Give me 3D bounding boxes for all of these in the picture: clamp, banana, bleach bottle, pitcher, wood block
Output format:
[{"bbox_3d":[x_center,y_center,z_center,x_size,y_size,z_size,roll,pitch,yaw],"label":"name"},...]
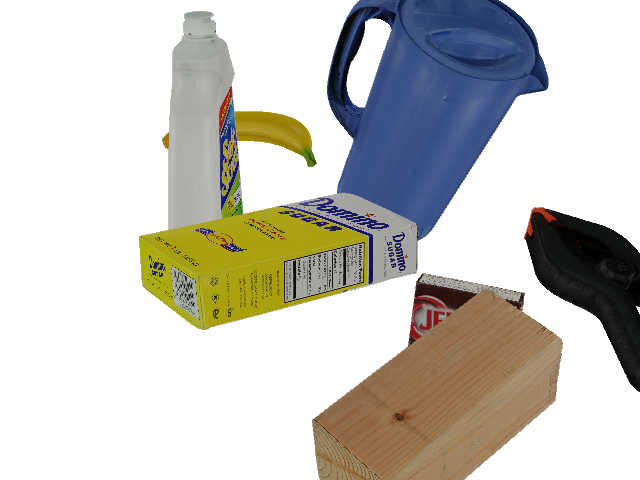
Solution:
[{"bbox_3d":[0.214,0.032,0.736,0.120,0.039,0.172,-7,43,-30],"label":"clamp"},{"bbox_3d":[-0.093,-0.131,1.303,0.198,0.037,0.069,7,40,15],"label":"banana"},{"bbox_3d":[-0.116,-0.094,1.043,0.068,0.251,0.102,6,25,13],"label":"bleach bottle"},{"bbox_3d":[0.089,-0.115,1.011,0.144,0.149,0.243,-11,-35,-29],"label":"pitcher"},{"bbox_3d":[0.101,0.143,0.905,0.205,0.090,0.091,-33,50,-26],"label":"wood block"}]

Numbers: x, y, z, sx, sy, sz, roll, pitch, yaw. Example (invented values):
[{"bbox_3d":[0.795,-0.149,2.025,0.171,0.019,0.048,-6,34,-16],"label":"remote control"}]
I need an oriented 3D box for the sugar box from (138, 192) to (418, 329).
[{"bbox_3d":[-0.028,0.009,0.750,0.175,0.048,0.093,-16,26,-30],"label":"sugar box"}]

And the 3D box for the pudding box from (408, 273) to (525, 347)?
[{"bbox_3d":[0.151,0.089,1.118,0.113,0.090,0.039,9,21,13],"label":"pudding box"}]
